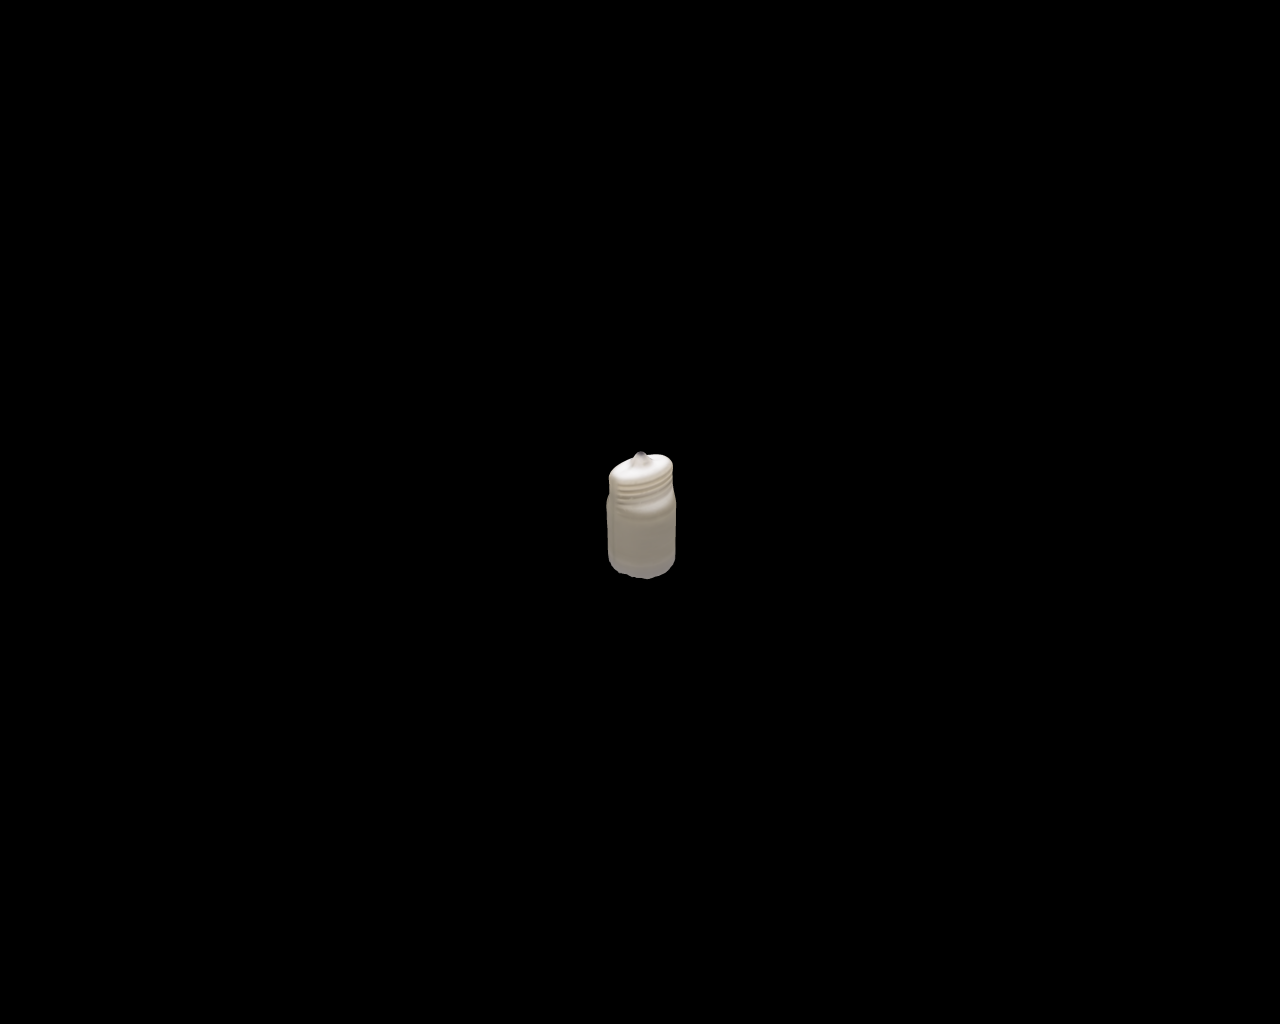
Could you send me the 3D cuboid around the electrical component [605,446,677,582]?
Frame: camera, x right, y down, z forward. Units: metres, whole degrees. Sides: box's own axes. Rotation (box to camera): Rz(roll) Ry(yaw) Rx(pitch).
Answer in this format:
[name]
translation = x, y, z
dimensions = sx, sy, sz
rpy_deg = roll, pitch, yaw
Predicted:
[electrical component]
translation = 0.001, -0.003, 0.650
dimensions = 0.043, 0.080, 0.043
rpy_deg = 0, 34, 0
